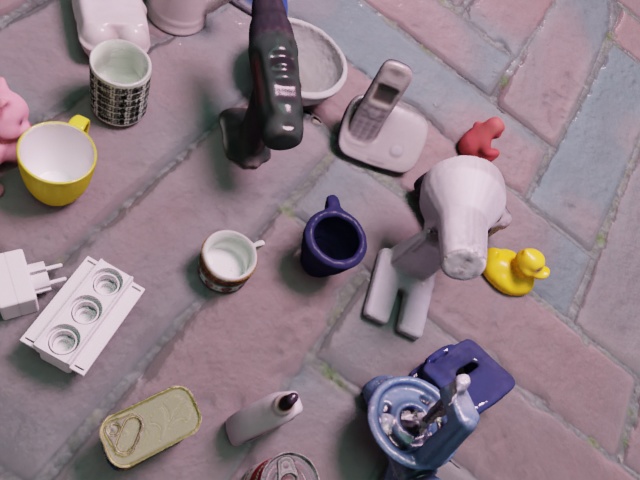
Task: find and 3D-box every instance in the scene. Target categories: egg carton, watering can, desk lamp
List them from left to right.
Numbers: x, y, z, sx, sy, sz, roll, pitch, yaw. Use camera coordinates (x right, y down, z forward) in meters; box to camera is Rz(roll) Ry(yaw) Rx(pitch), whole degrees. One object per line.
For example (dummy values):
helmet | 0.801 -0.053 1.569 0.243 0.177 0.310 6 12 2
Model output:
egg carton | -0.318 -0.342 0.873 0.107 0.069 0.150 -9 69 -26
watering can | -0.202 -0.422 0.888 0.173 0.193 0.101 5 63 -21
desk lamp | 0.170 0.010 0.816 0.118 0.213 0.203 24 58 -10

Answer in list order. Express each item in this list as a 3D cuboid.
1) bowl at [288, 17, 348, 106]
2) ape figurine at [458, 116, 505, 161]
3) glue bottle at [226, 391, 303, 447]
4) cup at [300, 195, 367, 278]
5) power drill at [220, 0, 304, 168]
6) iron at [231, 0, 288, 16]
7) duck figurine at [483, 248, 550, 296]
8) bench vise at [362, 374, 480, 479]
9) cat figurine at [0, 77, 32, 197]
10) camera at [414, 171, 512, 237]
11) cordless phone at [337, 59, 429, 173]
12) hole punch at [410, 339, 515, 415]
bowl | -0.044 -0.283 0.956 0.168 0.074 0.167 10 62 -18
ape figurine | 0.301 -0.188 1.043 0.076 0.092 0.078 3 64 -21
glue bottle | -0.054 0.196 0.652 0.078 0.173 0.037 -15 71 -28
cup | 0.008 0.003 0.822 0.092 0.094 0.117 6 63 -20
power drill | -0.084 -0.211 0.823 0.076 0.208 0.229 -4 67 -24
iron | -0.127 -0.505 0.992 0.258 0.141 0.119 45 57 4
duck figurine | 0.326 0.041 0.942 0.104 0.086 0.077 30 57 -6
bench vise | 0.140 0.246 0.681 0.122 0.219 0.207 -23 75 -30
cat figurine | -0.402 -0.131 0.703 0.067 0.117 0.128 24 58 -10
camera | 0.229 -0.059 0.942 0.143 0.100 0.136 -20 74 -29
cordless phone | 0.120 -0.198 0.916 0.148 0.184 0.094 14 60 -16
hole punch | 0.200 0.196 0.808 0.109 0.091 0.101 -23 76 -30
